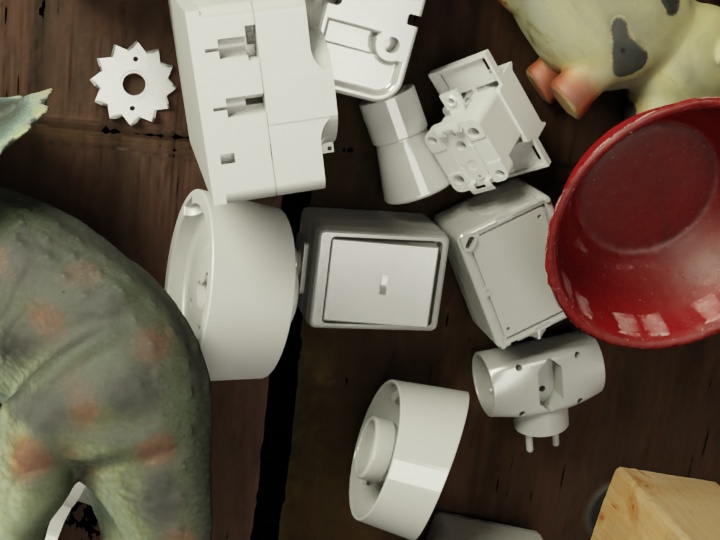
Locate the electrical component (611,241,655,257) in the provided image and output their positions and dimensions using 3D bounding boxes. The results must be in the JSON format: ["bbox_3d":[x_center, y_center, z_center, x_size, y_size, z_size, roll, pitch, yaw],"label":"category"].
[{"bbox_3d":[0.189,-0.021,0.696,0.076,0.047,0.083,18,102,-19],"label":"electrical component"}]

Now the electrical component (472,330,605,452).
[{"bbox_3d":[0.119,0.084,0.715,0.077,0.043,0.079,-11,110,-11],"label":"electrical component"}]

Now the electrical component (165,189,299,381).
[{"bbox_3d":[-0.070,0.011,0.610,0.060,0.108,0.108,6,106,-23],"label":"electrical component"}]

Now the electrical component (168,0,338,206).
[{"bbox_3d":[-0.058,-0.098,0.551,0.062,0.150,0.089,-10,110,-10],"label":"electrical component"}]

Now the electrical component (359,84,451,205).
[{"bbox_3d":[0.025,-0.077,0.639,0.044,0.044,0.065,-23,107,-6],"label":"electrical component"}]

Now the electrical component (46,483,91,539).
[{"bbox_3d":[-0.168,0.119,0.647,0.074,0.052,0.138,25,101,-21],"label":"electrical component"}]

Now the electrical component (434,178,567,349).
[{"bbox_3d":[0.094,-0.001,0.670,0.062,0.061,0.096,-25,112,-5],"label":"electrical component"}]

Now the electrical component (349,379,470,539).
[{"bbox_3d":[0.033,0.118,0.678,0.064,0.099,0.099,17,103,-13],"label":"electrical component"}]

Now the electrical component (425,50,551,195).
[{"bbox_3d":[0.072,-0.082,0.632,0.081,0.042,0.063,55,45,-23],"label":"electrical component"}]

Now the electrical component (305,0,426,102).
[{"bbox_3d":[0.001,-0.147,0.599,0.054,0.059,0.095,11,105,-18],"label":"electrical component"}]

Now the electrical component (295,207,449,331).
[{"bbox_3d":[0.000,0.000,0.647,0.096,0.061,0.061,2,107,-15],"label":"electrical component"}]

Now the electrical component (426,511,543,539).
[{"bbox_3d":[0.078,0.208,0.740,0.096,0.061,0.061,14,104,-10],"label":"electrical component"}]
